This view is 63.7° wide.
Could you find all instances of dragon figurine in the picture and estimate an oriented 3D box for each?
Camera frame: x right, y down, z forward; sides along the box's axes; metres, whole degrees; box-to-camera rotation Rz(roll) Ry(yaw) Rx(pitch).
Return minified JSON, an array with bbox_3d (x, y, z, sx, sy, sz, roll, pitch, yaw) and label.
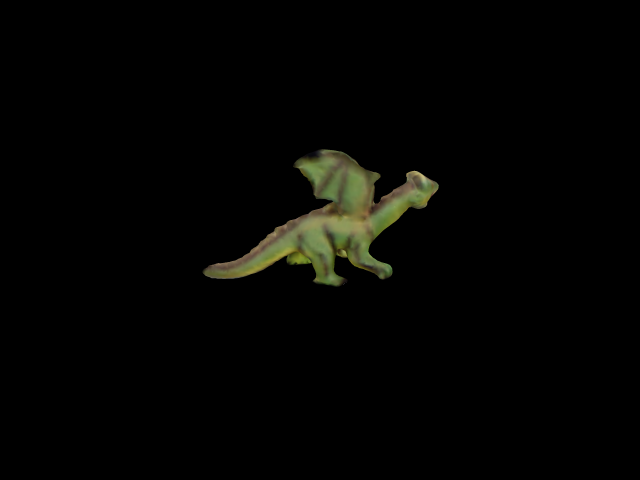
[{"bbox_3d":[0.003,-0.043,0.850,0.411,0.237,0.125,-6,33,-9],"label":"dragon figurine"}]
